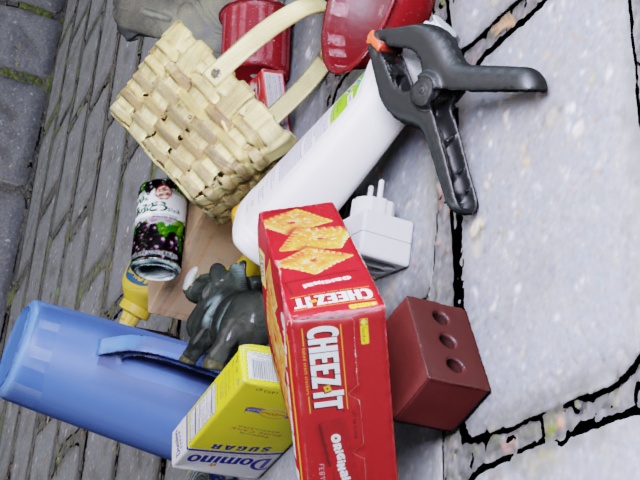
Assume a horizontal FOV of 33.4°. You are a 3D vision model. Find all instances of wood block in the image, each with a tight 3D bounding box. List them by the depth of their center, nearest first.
[{"bbox_3d":[-0.122,-0.004,1.225,0.206,0.090,0.091,-56,29,38],"label":"wood block"}]

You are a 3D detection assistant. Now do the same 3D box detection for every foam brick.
[{"bbox_3d":[0.078,0.087,0.748,0.051,0.053,0.078,-58,29,35],"label":"foam brick"}]

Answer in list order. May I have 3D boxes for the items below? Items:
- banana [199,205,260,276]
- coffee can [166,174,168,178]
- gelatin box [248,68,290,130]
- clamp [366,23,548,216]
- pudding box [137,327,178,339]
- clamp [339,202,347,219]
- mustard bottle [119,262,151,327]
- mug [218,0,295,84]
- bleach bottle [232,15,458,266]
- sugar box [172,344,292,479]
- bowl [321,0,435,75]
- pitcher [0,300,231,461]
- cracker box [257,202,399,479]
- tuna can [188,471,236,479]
[{"bbox_3d":[-0.077,0.018,1.120,0.198,0.069,0.037,124,146,-60],"label":"banana"},{"bbox_3d":[-0.138,-0.130,1.322,0.103,0.102,0.140,-55,29,40],"label":"coffee can"},{"bbox_3d":[-0.065,-0.142,1.229,0.073,0.030,0.089,-32,63,57],"label":"gelatin box"},{"bbox_3d":[0.089,-0.101,0.807,0.172,0.039,0.120,43,115,44],"label":"clamp"},{"bbox_3d":[-0.228,0.138,1.386,0.114,0.090,0.039,-174,97,-68],"label":"pudding box"},{"bbox_3d":[-0.007,0.001,1.018,0.165,0.036,0.210,28,102,68],"label":"clamp"},{"bbox_3d":[-0.201,0.028,1.361,0.096,0.058,0.191,23,81,46],"label":"mustard bottle"},{"bbox_3d":[-0.074,-0.222,1.267,0.117,0.093,0.081,75,-165,-71],"label":"mug"},{"bbox_3d":[0.025,-0.086,0.915,0.251,0.068,0.102,-48,18,23],"label":"bleach bottle"},{"bbox_3d":[-0.064,0.163,0.982,0.176,0.093,0.048,-55,31,42],"label":"sugar box"},{"bbox_3d":[0.060,-0.221,0.972,0.162,0.055,0.162,-47,35,49],"label":"bowl"},{"bbox_3d":[-0.207,0.146,1.134,0.149,0.242,0.145,-65,21,8],"label":"pitcher"},{"bbox_3d":[0.002,0.083,0.787,0.214,0.072,0.164,-110,13,-68],"label":"cracker box"},{"bbox_3d":[-0.116,0.278,1.109,0.086,0.033,0.086,-47,35,49],"label":"tuna can"}]
